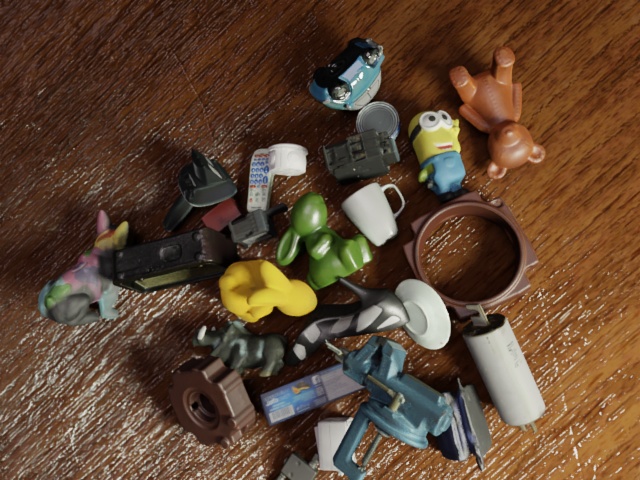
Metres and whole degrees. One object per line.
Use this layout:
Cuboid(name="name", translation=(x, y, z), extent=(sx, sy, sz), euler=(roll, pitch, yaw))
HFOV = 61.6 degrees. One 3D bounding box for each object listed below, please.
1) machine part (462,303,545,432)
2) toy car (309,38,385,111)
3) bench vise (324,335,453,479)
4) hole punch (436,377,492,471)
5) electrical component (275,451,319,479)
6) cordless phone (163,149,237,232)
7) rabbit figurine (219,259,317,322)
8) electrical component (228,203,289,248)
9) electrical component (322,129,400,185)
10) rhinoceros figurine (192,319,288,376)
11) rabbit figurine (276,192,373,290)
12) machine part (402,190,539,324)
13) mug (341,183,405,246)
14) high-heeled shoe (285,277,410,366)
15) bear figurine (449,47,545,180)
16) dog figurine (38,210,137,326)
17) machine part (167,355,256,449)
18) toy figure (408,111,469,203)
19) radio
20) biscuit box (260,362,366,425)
Cuboid(name="machine part", translation=(0.300, 0.210, 0.876), extent=(0.079, 0.079, 0.243), euler=(-23, 98, 10))
Cuboid(name="toy car", translation=(0.065, -0.316, 1.069), extent=(0.161, 0.102, 0.109), euler=(-43, 43, 5))
Cuboid(name="bench vise", translation=(0.084, 0.283, 0.867), extent=(0.224, 0.128, 0.240), euler=(28, 89, 23))
Cuboid(name="hole punch", translation=(0.223, 0.303, 0.894), extent=(0.092, 0.115, 0.142), euler=(-16, 74, 20))
Cuboid(name="electrical component", translation=(-0.039, 0.421, 0.985), extent=(0.063, 0.021, 0.094), euler=(34, 89, 20))
Cuboid(name="cordless phone", translation=(-0.264, -0.080, 1.104), extent=(0.184, 0.088, 0.147), euler=(-52, 38, 9))
Cuboid(name="rabbit figurine", translation=(-0.091, 0.091, 1.004), extent=(0.173, 0.162, 0.122), euler=(14, 71, 13))
Cuboid(name="electrical component", translation=(-0.115, -0.030, 1.075), extent=(0.119, 0.074, 0.048), euler=(-19, 75, 7))
Cuboid(name="electrical component", translation=(0.082, -0.157, 1.024), extent=(0.134, 0.115, 0.058), euler=(-15, 77, 14))
Cuboid(name="rhinoceros figurine", translation=(-0.157, 0.209, 1.035), extent=(0.190, 0.073, 0.112), euler=(3, 81, 16))
Cuboid(name="rabbit figurine", translation=(-0.002, -0.003, 1.016), extent=(0.159, 0.121, 0.170), euler=(-29, 88, 29))
Cuboid(name="machine part", translation=(0.262, 0.029, 0.952), extent=(0.201, 0.087, 0.201), euler=(-27, 74, 8))
Cuboid(name="mug", translation=(0.112, -0.049, 1.018), extent=(0.109, 0.081, 0.107), euler=(-30, 83, 1))
Cuboid(name="high-heeled shoe", translation=(0.047, 0.174, 0.982), extent=(0.145, 0.086, 0.248), euler=(35, 116, 3))
Cuboid(name="bear figurine", translation=(0.321, -0.221, 0.968), extent=(0.120, 0.131, 0.196), euler=(-19, 68, 16))
Cuboid(name="dog figurine", translation=(-0.467, 0.051, 1.104), extent=(0.109, 0.191, 0.219), euler=(22, 100, 25))
Cuboid(name="machine part", translation=(-0.205, 0.300, 0.995), extent=(0.180, 0.056, 0.179), euler=(12, 114, 29))
Cuboid(name="toy figure", translation=(0.218, -0.156, 1.005), extent=(0.089, 0.082, 0.180), euler=(-22, 79, 46))
Cuboid(name="radio", translation=(-0.290, 0.044, 1.075), extent=(0.230, 0.131, 0.073), euler=(-15, 73, 12))
Cuboid(name="biscuit box", translation=(-0.007, 0.275, 0.985), extent=(0.203, 0.062, 0.059), euler=(-24, 74, 10))
